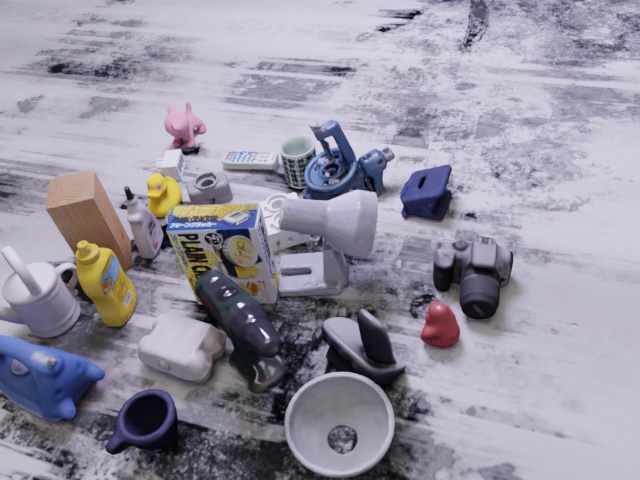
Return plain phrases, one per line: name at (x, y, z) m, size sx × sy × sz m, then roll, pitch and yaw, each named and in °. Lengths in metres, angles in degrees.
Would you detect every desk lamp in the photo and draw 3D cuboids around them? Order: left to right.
desk lamp at (0.010, 0.004, 1.057) m, size 0.203 × 0.214 × 0.118 m, roll -5°, pitch 47°, yaw 4°

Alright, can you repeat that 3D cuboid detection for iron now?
iron at (-0.512, 0.210, 0.989) m, size 0.257 × 0.142 × 0.119 m, roll 14°, pitch 51°, yaw 20°

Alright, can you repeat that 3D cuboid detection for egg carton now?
egg carton at (-0.246, 0.191, 1.018) m, size 0.150 × 0.069 × 0.107 m, roll 13°, pitch 50°, yaw 19°

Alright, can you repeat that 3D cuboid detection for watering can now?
watering can at (-0.539, 0.094, 1.064) m, size 0.100 × 0.194 × 0.173 m, roll 17°, pitch 52°, yaw 23°

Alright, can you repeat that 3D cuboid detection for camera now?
camera at (0.275, 0.066, 1.039) m, size 0.143 × 0.101 × 0.137 m, roll 6°, pitch 48°, yaw 13°

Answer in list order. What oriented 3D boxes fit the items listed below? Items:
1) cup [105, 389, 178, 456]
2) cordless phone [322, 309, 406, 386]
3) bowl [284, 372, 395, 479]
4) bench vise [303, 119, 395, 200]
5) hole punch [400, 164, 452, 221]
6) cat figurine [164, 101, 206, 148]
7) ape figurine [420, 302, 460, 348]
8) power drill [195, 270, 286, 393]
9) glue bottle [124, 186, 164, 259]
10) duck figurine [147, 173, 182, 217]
cup at (-0.270, 0.304, 0.898) m, size 0.118 × 0.095 × 0.091 m, roll -39°, pitch 53°, yaw -25°
cordless phone at (0.066, 0.152, 0.930) m, size 0.094 × 0.185 × 0.147 m, roll -38°, pitch 53°, yaw -25°
bowl at (0.033, 0.293, 0.879) m, size 0.167 × 0.075 × 0.167 m, roll -4°, pitch 47°, yaw 5°
bench vise at (0.050, -0.181, 1.219) m, size 0.208 × 0.220 × 0.121 m, roll -32°, pitch 51°, yaw -20°
hole punch at (0.224, -0.106, 1.213) m, size 0.101 × 0.091 × 0.109 m, roll 11°, pitch 50°, yaw 18°
cat figurine at (-0.352, -0.300, 1.459) m, size 0.067 × 0.118 × 0.128 m, roll 7°, pitch 49°, yaw 15°
ape figurine at (0.205, 0.139, 0.986) m, size 0.078 × 0.092 × 0.076 m, roll -32°, pitch 51°, yaw -21°
power drill at (-0.119, 0.157, 0.936) m, size 0.076 × 0.209 × 0.228 m, roll -33°, pitch 51°, yaw -21°
glue bottle at (-0.371, -0.044, 1.184) m, size 0.037 × 0.173 × 0.078 m, roll -3°, pitch 47°, yaw 6°
duck figurine at (-0.364, -0.115, 1.310) m, size 0.077 × 0.086 × 0.104 m, roll 4°, pitch 48°, yaw 12°
